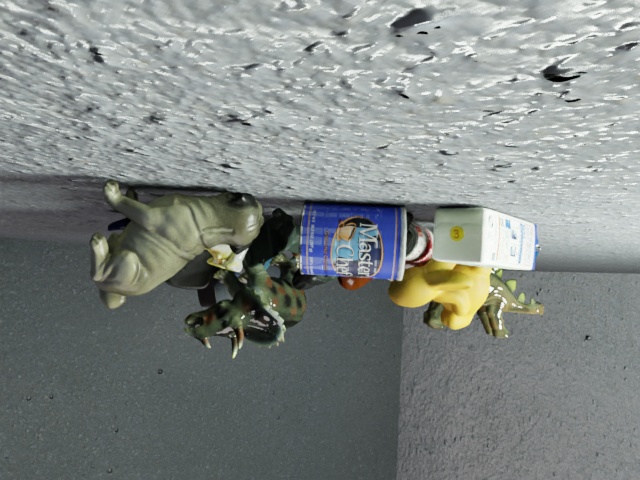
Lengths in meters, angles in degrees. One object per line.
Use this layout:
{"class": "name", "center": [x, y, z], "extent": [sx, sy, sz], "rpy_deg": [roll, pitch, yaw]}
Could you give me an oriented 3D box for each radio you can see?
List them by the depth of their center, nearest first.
{"class": "radio", "center": [-0.198, 0.069, 1.315], "extent": [0.073, 0.131, 0.229], "rpy_deg": [-1, -166, 39]}

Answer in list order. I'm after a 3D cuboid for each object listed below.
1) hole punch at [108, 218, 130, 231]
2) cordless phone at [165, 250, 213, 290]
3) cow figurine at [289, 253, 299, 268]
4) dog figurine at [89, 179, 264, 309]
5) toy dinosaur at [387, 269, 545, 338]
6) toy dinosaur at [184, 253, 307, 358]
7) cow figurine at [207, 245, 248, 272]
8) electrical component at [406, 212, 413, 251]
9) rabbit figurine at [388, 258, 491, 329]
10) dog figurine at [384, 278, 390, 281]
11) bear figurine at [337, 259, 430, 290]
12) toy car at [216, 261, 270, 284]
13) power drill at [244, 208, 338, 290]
{"class": "hole punch", "center": [-0.337, -0.016, 1.040], "extent": [0.116, 0.092, 0.142], "rpy_deg": [-37, -165, -31]}
{"class": "cordless phone", "center": [-0.240, 0.033, 1.158], "extent": [0.184, 0.146, 0.088], "rpy_deg": [-4, 160, 23]}
{"class": "cow figurine", "center": [-0.019, 0.021, 1.264], "extent": [0.127, 0.085, 0.195], "rpy_deg": [-2, 178, -11]}
{"class": "dog figurine", "center": [-0.177, 0.012, 0.686], "extent": [0.191, 0.172, 0.121], "rpy_deg": [10, -173, 0]}
{"class": "toy dinosaur", "center": [0.272, 0.092, 1.148], "extent": [0.471, 0.198, 0.105], "rpy_deg": [11, 174, -9]}
{"class": "toy dinosaur", "center": [-0.093, 0.118, 1.053], "extent": [0.131, 0.192, 0.404], "rpy_deg": [-37, 163, 20]}
{"class": "cow figurine", "center": [-0.181, -0.022, 0.808], "extent": [0.167, 0.098, 0.068], "rpy_deg": [31, 165, -37]}
{"class": "electrical component", "center": [0.116, -0.009, 0.830], "extent": [0.021, 0.094, 0.063], "rpy_deg": [4, -147, -22]}
{"class": "rabbit figurine", "center": [0.208, 0.083, 0.936], "extent": [0.173, 0.122, 0.162], "rpy_deg": [1, 153, -21]}
{"class": "dog figurine", "center": [0.150, 0.048, 1.351], "extent": [0.219, 0.108, 0.191], "rpy_deg": [8, 178, -10]}
{"class": "bear figurine", "center": [0.119, 0.019, 1.049], "extent": [0.196, 0.132, 0.120], "rpy_deg": [-21, 159, -6]}
{"class": "toy car", "center": [-0.162, 0.031, 1.199], "extent": [0.109, 0.162, 0.103], "rpy_deg": [31, 143, 0]}
{"class": "power drill", "center": [-0.028, 0.026, 0.917], "extent": [0.207, 0.086, 0.232], "rpy_deg": [22, 141, -40]}
